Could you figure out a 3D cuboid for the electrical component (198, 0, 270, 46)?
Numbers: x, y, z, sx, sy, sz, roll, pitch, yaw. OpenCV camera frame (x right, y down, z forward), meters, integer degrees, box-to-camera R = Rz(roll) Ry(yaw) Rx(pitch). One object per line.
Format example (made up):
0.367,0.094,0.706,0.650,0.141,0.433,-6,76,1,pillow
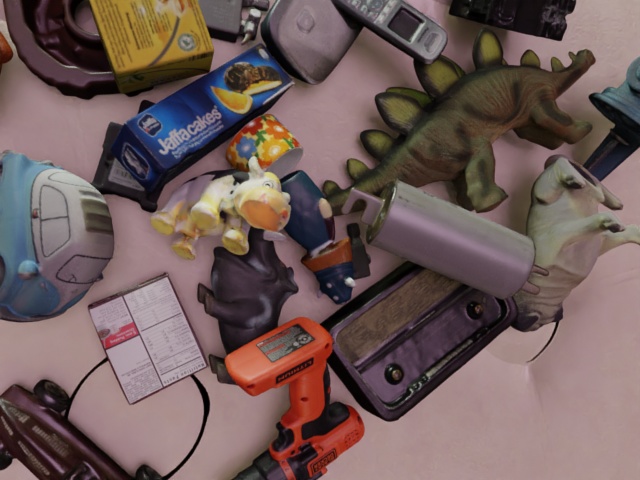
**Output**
-0.112,-0.259,0.612,0.102,0.045,0.078,15,84,-16,electrical component

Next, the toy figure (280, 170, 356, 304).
-0.001,-0.001,0.596,0.058,0.064,0.154,-34,105,-22,toy figure

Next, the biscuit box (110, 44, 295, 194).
-0.116,-0.130,0.559,0.059,0.063,0.203,50,53,-9,biscuit box

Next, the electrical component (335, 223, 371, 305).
0.031,0.029,0.649,0.063,0.021,0.094,-10,89,-18,electrical component

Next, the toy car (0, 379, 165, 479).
-0.245,0.227,0.534,0.089,0.053,0.202,-44,101,-12,toy car

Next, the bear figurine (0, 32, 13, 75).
-0.376,-0.212,0.501,0.132,0.120,0.196,-42,69,24,bear figurine

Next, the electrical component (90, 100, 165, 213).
-0.191,-0.094,0.575,0.075,0.048,0.119,22,82,-16,electrical component

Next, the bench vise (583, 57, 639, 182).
0.413,-0.141,0.722,0.129,0.223,0.240,47,111,23,bench vise

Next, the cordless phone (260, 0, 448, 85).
0.040,-0.228,0.612,0.184,0.088,0.146,32,77,3,cordless phone

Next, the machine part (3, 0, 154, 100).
-0.236,-0.234,0.566,0.179,0.056,0.179,1,87,-17,machine part

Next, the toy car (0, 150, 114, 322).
-0.248,-0.007,0.508,0.103,0.109,0.161,-8,81,12,toy car

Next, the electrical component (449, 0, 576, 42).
0.235,-0.300,0.683,0.115,0.134,0.058,6,118,-19,electrical component

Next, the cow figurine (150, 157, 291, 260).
-0.087,-0.038,0.542,0.068,0.167,0.098,54,45,-33,cow figurine

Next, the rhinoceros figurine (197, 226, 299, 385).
-0.075,0.067,0.587,0.112,0.073,0.190,-2,87,-17,rhinoceros figurine

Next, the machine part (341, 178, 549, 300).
0.141,0.000,0.586,0.243,0.079,0.079,23,80,-6,machine part

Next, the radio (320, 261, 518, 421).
0.118,0.100,0.644,0.229,0.073,0.131,-33,94,-16,radio

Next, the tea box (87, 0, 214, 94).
-0.176,-0.240,0.519,0.098,0.068,0.169,-18,94,-16,tea box

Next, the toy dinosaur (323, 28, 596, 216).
0.163,-0.129,0.665,0.471,0.105,0.198,-35,89,-12,toy dinosaur

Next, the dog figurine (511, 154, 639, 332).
0.284,0.005,0.687,0.121,0.190,0.172,24,36,-26,dog figurine
